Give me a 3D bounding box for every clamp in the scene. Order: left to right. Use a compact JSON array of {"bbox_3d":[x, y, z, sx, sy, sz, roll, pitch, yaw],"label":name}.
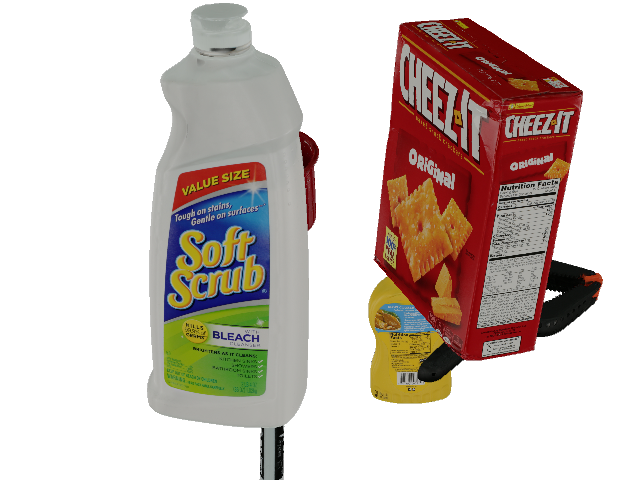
[{"bbox_3d":[0.167,0.063,1.009,0.210,0.164,0.036,-1,-44,-4],"label":"clamp"}]

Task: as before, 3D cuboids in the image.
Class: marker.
[{"bbox_3d":[-0.036,0.146,0.800,0.020,0.121,0.020,2,41,-2],"label":"marker"}]

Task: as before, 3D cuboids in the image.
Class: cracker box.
[{"bbox_3d":[0.109,-0.041,0.813,0.072,0.214,0.164,-9,31,-21],"label":"cracker box"}]

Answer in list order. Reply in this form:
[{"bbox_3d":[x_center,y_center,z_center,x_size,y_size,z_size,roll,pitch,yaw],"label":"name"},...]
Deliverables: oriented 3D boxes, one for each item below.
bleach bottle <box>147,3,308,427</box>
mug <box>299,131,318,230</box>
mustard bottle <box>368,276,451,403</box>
[{"bbox_3d":[-0.058,-0.011,0.614,0.103,0.251,0.068,6,30,12],"label":"bleach bottle"},{"bbox_3d":[-0.058,-0.050,1.027,0.117,0.081,0.093,-4,40,-1],"label":"mug"},{"bbox_3d":[0.104,0.095,1.244,0.096,0.192,0.058,-1,22,5],"label":"mustard bottle"}]
